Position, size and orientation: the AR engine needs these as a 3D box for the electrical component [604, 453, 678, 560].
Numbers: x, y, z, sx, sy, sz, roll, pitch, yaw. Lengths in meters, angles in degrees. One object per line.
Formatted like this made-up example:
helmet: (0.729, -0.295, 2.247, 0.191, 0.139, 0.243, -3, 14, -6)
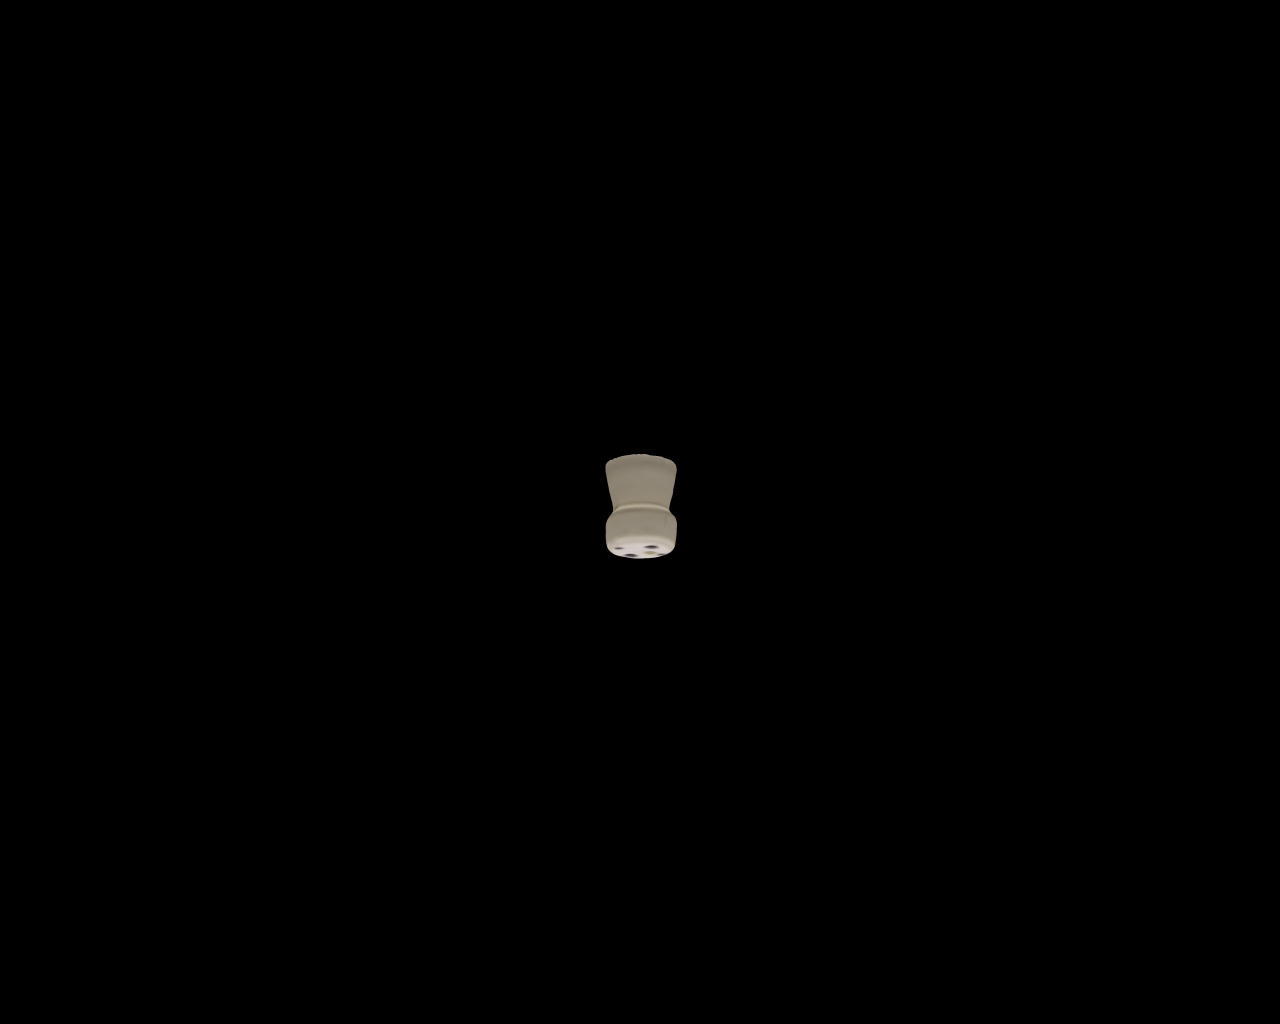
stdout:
electrical component: (0.001, -0.003, 0.650, 0.045, 0.055, 0.044, 0, -18, 0)
